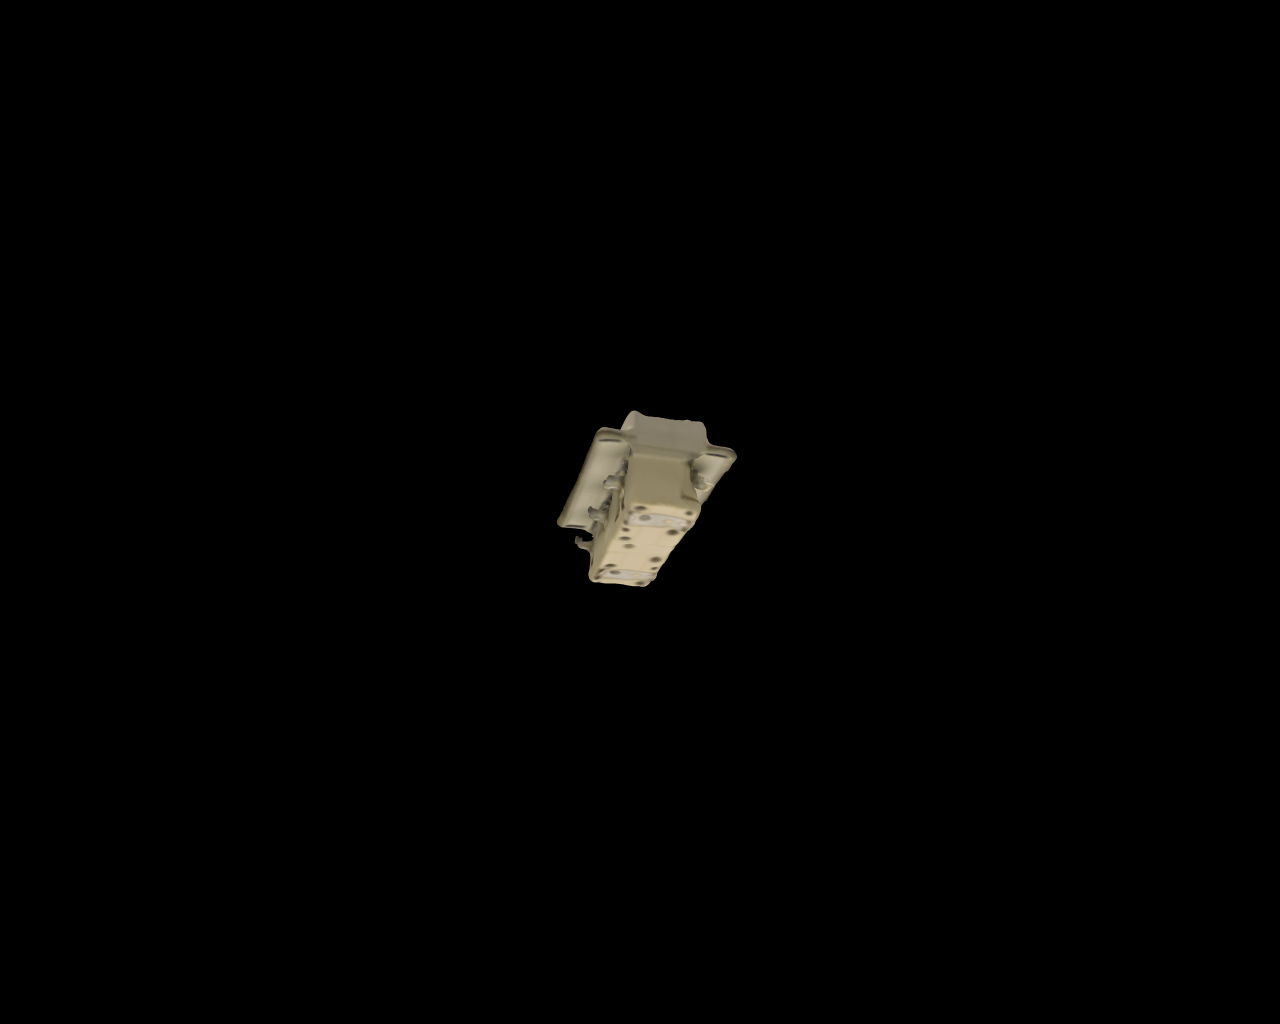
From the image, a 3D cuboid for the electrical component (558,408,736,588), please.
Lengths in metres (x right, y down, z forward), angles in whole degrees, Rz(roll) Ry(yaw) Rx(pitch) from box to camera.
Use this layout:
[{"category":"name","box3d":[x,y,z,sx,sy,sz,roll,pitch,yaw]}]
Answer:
[{"category":"electrical component","box3d":[0.001,-0.003,0.650,0.079,0.063,0.121,7,-27,-14]}]
